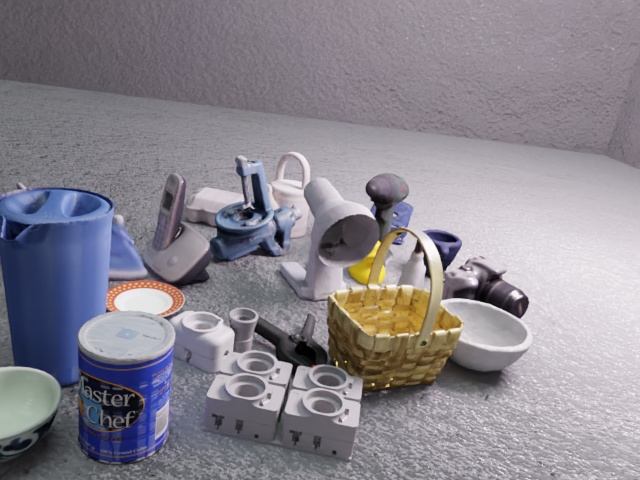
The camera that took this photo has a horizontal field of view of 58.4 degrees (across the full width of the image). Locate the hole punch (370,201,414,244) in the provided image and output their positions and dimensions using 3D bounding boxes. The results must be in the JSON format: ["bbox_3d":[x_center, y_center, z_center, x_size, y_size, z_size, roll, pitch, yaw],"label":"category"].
[{"bbox_3d":[0.175,-0.051,1.441,0.108,0.091,0.101,15,22,16],"label":"hole punch"}]

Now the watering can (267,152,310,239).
[{"bbox_3d":[-0.073,-0.108,1.342,0.100,0.194,0.173,15,22,14],"label":"watering can"}]

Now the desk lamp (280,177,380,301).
[{"bbox_3d":[0.010,0.004,1.064,0.118,0.213,0.202,-2,24,-27],"label":"desk lamp"}]

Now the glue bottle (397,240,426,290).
[{"bbox_3d":[0.160,0.073,1.006,0.037,0.173,0.078,19,23,24],"label":"glue bottle"}]

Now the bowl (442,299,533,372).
[{"bbox_3d":[0.256,0.167,0.944,0.167,0.075,0.167,8,21,-3],"label":"bowl"}]

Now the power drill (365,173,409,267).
[{"bbox_3d":[0.136,-0.050,1.262,0.075,0.208,0.230,16,22,18],"label":"power drill"}]

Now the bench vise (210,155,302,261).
[{"bbox_3d":[-0.132,-0.073,1.194,0.121,0.220,0.208,21,24,28],"label":"bench vise"}]

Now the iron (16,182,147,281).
[{"bbox_3d":[-0.434,-0.017,1.034,0.258,0.141,0.118,10,21,2],"label":"iron"}]

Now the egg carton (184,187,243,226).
[{"bbox_3d":[-0.241,-0.076,1.363,0.150,0.069,0.107,10,21,3],"label":"egg carton"}]

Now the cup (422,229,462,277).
[{"bbox_3d":[0.256,0.039,1.241,0.091,0.095,0.117,9,21,-1],"label":"cup"}]

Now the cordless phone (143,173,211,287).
[{"bbox_3d":[-0.259,-0.021,1.055,0.094,0.185,0.147,-12,29,-43],"label":"cordless phone"}]

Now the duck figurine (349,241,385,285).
[{"bbox_3d":[0.103,0.036,1.197,0.077,0.086,0.104,5,22,-10],"label":"duck figurine"}]

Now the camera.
[{"bbox_3d":[0.324,0.098,1.109,0.144,0.101,0.136,-7,27,-36],"label":"camera"}]
